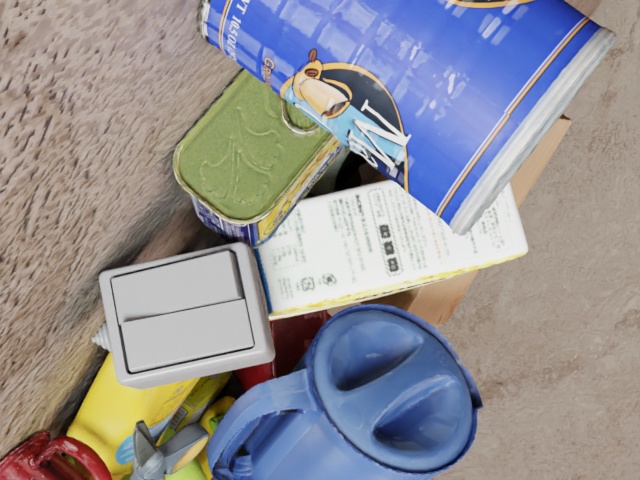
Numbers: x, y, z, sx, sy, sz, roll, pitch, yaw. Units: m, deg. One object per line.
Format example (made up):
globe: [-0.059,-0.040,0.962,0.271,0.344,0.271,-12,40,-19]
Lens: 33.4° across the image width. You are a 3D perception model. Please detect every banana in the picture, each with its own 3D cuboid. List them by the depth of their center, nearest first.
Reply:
banana: [-0.107,0.185,0.906,0.069,0.037,0.198,-22,154,-44]

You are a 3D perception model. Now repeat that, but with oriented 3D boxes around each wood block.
wood block: [0.103,-0.036,0.879,0.090,0.090,0.206,-3,128,-55]

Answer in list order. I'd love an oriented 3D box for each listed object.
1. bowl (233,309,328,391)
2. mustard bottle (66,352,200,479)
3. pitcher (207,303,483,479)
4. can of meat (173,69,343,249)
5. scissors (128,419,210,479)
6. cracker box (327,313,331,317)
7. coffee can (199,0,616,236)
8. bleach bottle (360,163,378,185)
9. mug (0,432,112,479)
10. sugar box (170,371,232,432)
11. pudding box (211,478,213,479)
bowl: [-0.040,0.087,0.958,0.162,0.055,0.162,0,90,-74]
mustard bottle: [-0.118,0.101,0.704,0.192,0.058,0.096,-57,170,32]
pitcher: [-0.003,0.163,0.821,0.144,0.149,0.243,-51,178,-44]
can of meat: [-0.027,-0.048,0.568,0.102,0.057,0.084,-51,174,-10]
scissors: [-0.098,0.132,0.690,0.096,0.016,0.202,-42,166,-35]
cracker box: [-0.001,0.127,1.133,0.072,0.164,0.214,-49,172,-8]
coffee can: [0.035,-0.084,0.447,0.102,0.140,0.103,-51,172,-10]
bleach bottle: [0.071,-0.094,0.928,0.251,0.068,0.102,-59,169,26]
mug: [-0.166,0.172,0.663,0.117,0.081,0.093,-55,172,22]
sugar box: [-0.150,0.178,0.931,0.176,0.048,0.093,-52,175,21]
pudding box: [-0.108,0.194,1.088,0.113,0.090,0.039,-43,167,-53]
